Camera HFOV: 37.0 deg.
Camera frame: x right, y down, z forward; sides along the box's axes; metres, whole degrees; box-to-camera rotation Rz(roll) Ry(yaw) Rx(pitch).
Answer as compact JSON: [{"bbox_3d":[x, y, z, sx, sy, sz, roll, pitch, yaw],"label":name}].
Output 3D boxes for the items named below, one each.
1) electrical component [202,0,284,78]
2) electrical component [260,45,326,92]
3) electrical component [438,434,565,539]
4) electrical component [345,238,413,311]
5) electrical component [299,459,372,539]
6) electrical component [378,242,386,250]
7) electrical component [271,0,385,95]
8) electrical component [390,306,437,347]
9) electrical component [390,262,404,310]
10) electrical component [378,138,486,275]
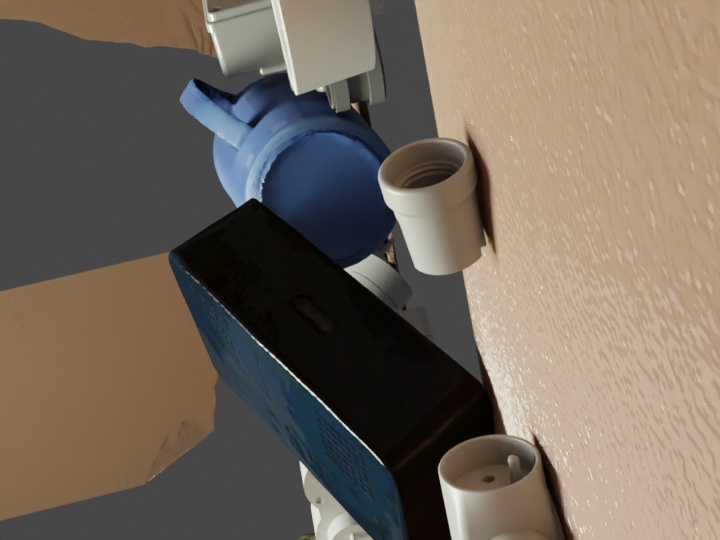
[{"bbox_3d":[-0.071,-0.214,0.888,0.108,0.109,0.056,-108,3,-57],"label":"electrical component"},{"bbox_3d":[-0.034,-0.150,0.771,0.065,0.077,0.047,-120,17,-80],"label":"electrical component"},{"bbox_3d":[0.064,0.121,0.447,0.079,0.044,0.077,-112,9,-68],"label":"electrical component"},{"bbox_3d":[0.000,0.000,0.888,0.052,0.073,0.138,48,164,-25],"label":"electrical component"},{"bbox_3d":[-0.006,0.186,0.766,0.073,0.052,0.138,-110,8,-67],"label":"electrical component"},{"bbox_3d":[-0.001,-0.042,0.982,0.040,0.040,0.078,86,170,-72],"label":"electrical component"},{"bbox_3d":[-0.019,-0.159,0.612,0.108,0.060,0.108,167,90,-87],"label":"electrical component"},{"bbox_3d":[0.013,0.088,0.822,0.150,0.089,0.061,83,173,-62],"label":"electrical component"},{"bbox_3d":[0.017,0.033,0.946,0.079,0.043,0.077,119,138,-84],"label":"electrical component"},{"bbox_3d":[0.032,-0.026,0.455,0.040,0.040,0.046,-107,-1,-53],"label":"electrical component"}]
